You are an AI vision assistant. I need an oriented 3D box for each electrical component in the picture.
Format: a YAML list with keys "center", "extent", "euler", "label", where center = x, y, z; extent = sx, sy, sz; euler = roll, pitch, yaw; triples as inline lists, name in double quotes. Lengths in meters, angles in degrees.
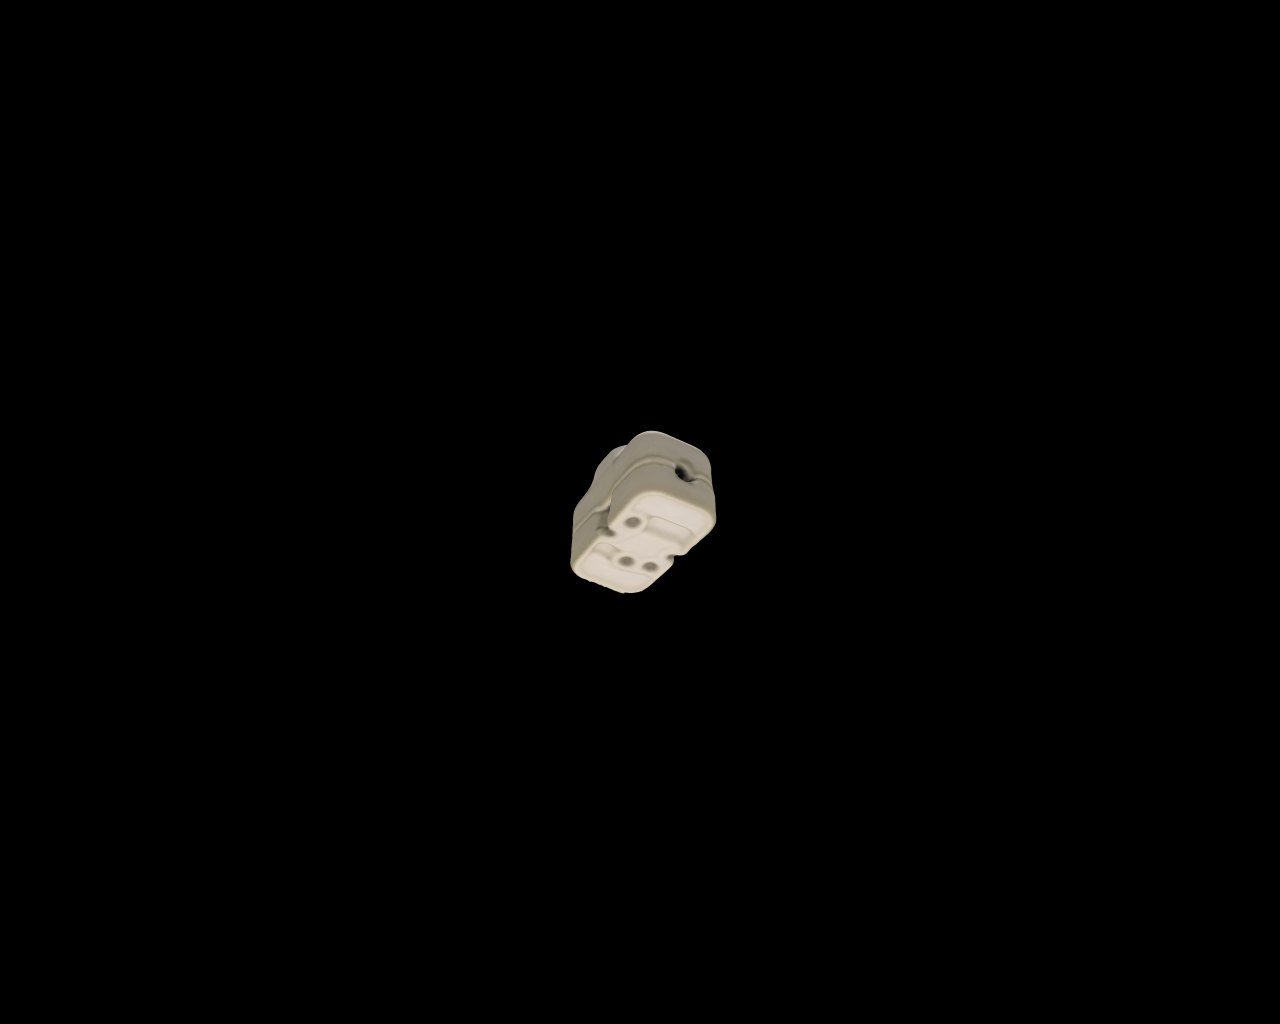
- center: [0.001, -0.003, 0.650]
  extent: [0.054, 0.059, 0.095]
  euler: [22, -45, -24]
  label: "electrical component"
